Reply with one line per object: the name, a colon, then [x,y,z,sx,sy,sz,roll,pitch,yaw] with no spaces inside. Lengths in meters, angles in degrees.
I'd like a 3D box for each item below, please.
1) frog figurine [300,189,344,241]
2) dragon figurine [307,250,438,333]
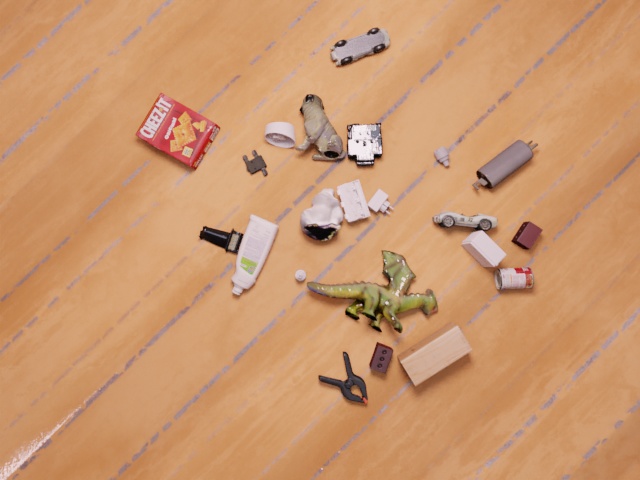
frog figurine: [0.005,-0.083,1.643,0.137,0.120,0.163,-9,52,8]
dragon figurine: [0.187,0.146,1.628,0.410,0.120,0.246,29,71,1]
